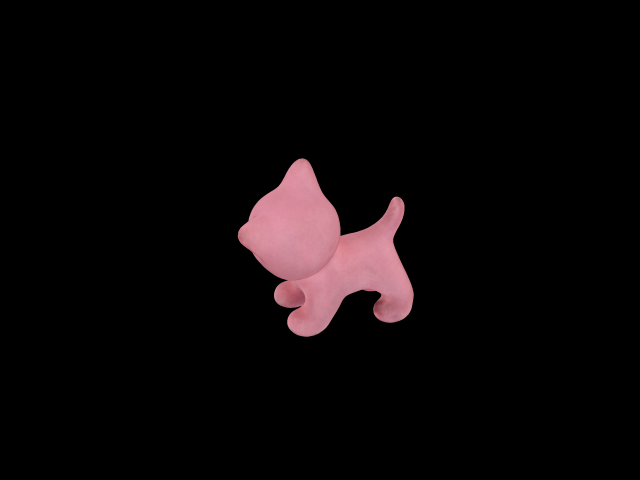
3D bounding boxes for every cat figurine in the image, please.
[{"bbox_3d":[0.004,0.001,0.400,0.128,0.118,0.067,-9,30,-16],"label":"cat figurine"}]
